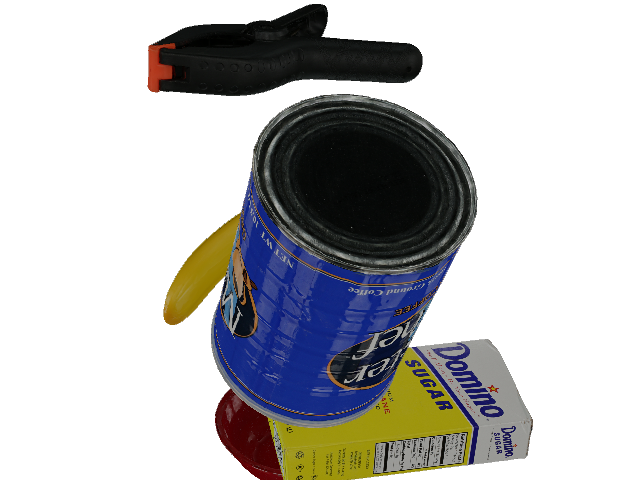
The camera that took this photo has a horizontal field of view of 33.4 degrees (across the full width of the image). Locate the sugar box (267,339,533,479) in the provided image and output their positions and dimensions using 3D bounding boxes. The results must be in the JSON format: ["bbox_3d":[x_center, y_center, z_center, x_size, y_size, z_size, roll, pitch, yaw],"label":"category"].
[{"bbox_3d":[0.052,0.121,0.764,0.176,0.048,0.093,-8,36,-9],"label":"sugar box"}]

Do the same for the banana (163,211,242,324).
[{"bbox_3d":[-0.073,0.009,0.985,0.198,0.069,0.037,-33,42,2],"label":"banana"}]

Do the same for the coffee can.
[{"bbox_3d":[0.006,0.014,0.522,0.102,0.103,0.140,0,-37,-15],"label":"coffee can"}]

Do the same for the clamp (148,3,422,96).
[{"bbox_3d":[-0.034,-0.123,0.681,0.171,0.039,0.120,-6,23,-25],"label":"clamp"}]

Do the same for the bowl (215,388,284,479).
[{"bbox_3d":[-0.022,0.193,1.053,0.162,0.055,0.162,0,32,0],"label":"bowl"}]
